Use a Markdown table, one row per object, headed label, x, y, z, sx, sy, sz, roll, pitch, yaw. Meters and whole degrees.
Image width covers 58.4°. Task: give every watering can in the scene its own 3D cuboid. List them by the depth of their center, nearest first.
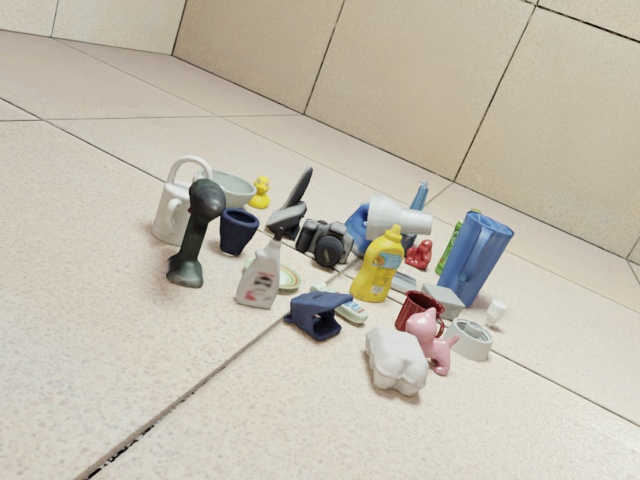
| label | x | y | z | sx | sy | sz | roll | pitch | yaw |
| --- | --- | --- | --- | --- | --- | --- | --- | --- | --- |
| watering can | -0.297 | -0.096 | 1.259 | 0.101 | 0.194 | 0.172 | 14 | 21 | -21 |

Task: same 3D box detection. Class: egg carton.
| label | x | y | z | sx | sy | sz | roll | pitch | yaw |
| --- | --- | --- | --- | --- | --- | --- | --- | --- | --- |
| egg carton | 0.141 | 0.223 | 1.072 | 0.107 | 0.069 | 0.150 | 17 | 20 | -13 |

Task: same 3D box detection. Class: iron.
| label | x | y | z | sx | sy | sz | roll | pitch | yaw |
| --- | --- | --- | --- | --- | --- | --- | --- | --- | --- |
| iron | 0.143 | -0.040 | 1.655 | 0.119 | 0.141 | 0.257 | 10 | 23 | -31 |

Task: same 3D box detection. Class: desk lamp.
| label | x | y | z | sx | sy | sz | roll | pitch | yaw |
| --- | --- | --- | --- | --- | --- | --- | --- | --- | --- |
| desk lamp | 0.191 | 0.004 | 1.483 | 0.203 | 0.213 | 0.118 | 23 | 20 | 2 |

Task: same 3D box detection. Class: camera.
| label | x | y | z | sx | sy | sz | roll | pitch | yaw |
| --- | --- | --- | --- | --- | --- | --- | --- | --- | --- |
| camera | 0.013 | 0.005 | 1.460 | 0.143 | 0.101 | 0.137 | 22 | 20 | 0 |

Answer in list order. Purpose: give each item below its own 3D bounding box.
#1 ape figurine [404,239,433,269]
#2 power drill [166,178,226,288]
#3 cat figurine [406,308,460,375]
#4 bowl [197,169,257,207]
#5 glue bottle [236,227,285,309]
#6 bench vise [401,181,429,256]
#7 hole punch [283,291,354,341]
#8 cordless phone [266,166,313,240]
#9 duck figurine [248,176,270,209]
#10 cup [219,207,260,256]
| label | x | y | z | sx | sy | sz | roll | pitch | yaw |
| --- | --- | --- | --- | --- | --- | --- | --- | --- | --- |
| ape figurine | 0.301 | 0.038 | 1.690 | 0.076 | 0.092 | 0.077 | 8 | 24 | -34 |
| power drill | -0.234 | -0.020 | 1.106 | 0.076 | 0.208 | 0.229 | 14 | 21 | -20 |
| cat figurine | 0.220 | 0.196 | 1.154 | 0.128 | 0.118 | 0.067 | 19 | 20 | -8 |
| bowl | -0.262 | -0.130 | 1.562 | 0.167 | 0.075 | 0.167 | 19 | 20 | -7 |
| glue bottle | -0.103 | 0.051 | 1.111 | 0.078 | 0.173 | 0.037 | 12 | 22 | -26 |
| bench vise | 0.296 | -0.066 | 1.766 | 0.122 | 0.220 | 0.207 | 16 | 20 | -17 |
| hole punch | -0.003 | 0.132 | 1.127 | 0.100 | 0.091 | 0.109 | 31 | 21 | 23 |
| cordless phone | -0.071 | -0.108 | 1.542 | 0.094 | 0.185 | 0.147 | 20 | 20 | -5 |
| duck figurine | -0.176 | -0.148 | 1.684 | 0.077 | 0.086 | 0.104 | 18 | 20 | -10 |
| cup | -0.194 | -0.020 | 1.316 | 0.092 | 0.095 | 0.117 | 17 | 20 | -14 |
